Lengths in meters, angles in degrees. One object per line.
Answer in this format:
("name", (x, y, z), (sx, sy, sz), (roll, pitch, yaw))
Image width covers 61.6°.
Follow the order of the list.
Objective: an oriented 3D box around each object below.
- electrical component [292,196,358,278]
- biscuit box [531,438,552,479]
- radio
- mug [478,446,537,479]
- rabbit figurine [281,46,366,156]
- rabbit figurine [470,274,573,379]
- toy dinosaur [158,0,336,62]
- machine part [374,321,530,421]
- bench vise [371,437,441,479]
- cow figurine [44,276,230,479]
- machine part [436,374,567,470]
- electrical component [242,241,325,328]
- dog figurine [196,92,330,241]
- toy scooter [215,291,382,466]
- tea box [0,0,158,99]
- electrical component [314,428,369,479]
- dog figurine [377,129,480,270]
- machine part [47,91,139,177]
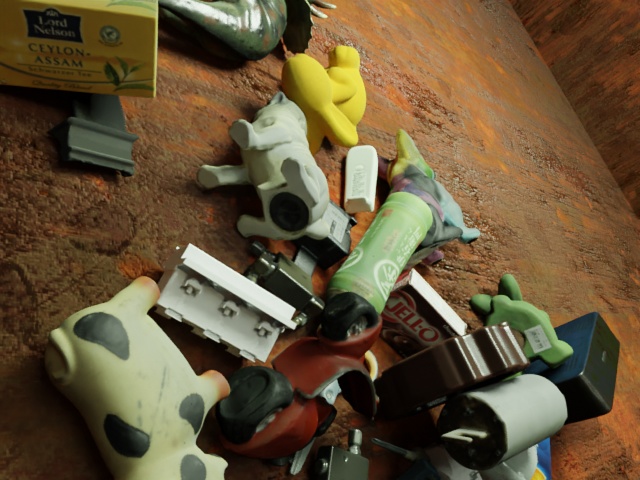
("electrical component", (-0.001, -0.002, 0.684), (0.075, 0.048, 0.119), (43, 36, -13))
("biscuit box", (0.264, 0.309, 0.710), (0.062, 0.059, 0.203), (44, 37, -13))
("radio", (0.407, 0.212, 0.884), (0.073, 0.131, 0.229), (57, 36, 4))
("mug", (0.204, 0.257, 0.663), (0.107, 0.081, 0.109), (42, 8, -6))
("rabbit figurine", (-0.006, -0.205, 0.786), (0.173, 0.122, 0.162), (2, 80, -70))
("rabbit figurine", (0.316, 0.146, 0.883), (0.159, 0.121, 0.170), (58, 18, 17))
("toy dinosaur", (-0.110, -0.326, 0.780), (0.192, 0.131, 0.405), (44, 43, -12))
("machine part", (0.149, 0.152, 0.619), (0.179, 0.179, 0.056), (3, 56, -46))
("bench vise", (0.117, 0.298, 0.496), (0.128, 0.223, 0.241), (40, 8, -25))
("cow figurine", (-0.131, 0.137, 0.400), (0.195, 0.085, 0.127), (56, 31, -1))
("machine part", (0.206, 0.196, 0.595), (0.243, 0.079, 0.079), (4, 59, -46))
("electrical component", (-0.043, 0.052, 0.601), (0.102, 0.045, 0.078), (39, 9, -19))
("dog figurine", (-0.033, -0.093, 0.665), (0.172, 0.121, 0.190), (53, 32, -9))
("toy scooter", (-0.002, 0.146, 0.505), (0.184, 0.075, 0.135), (-39, 128, -16))
("tea box", (-0.237, -0.193, 0.492), (0.170, 0.098, 0.068), (1, 57, -16))
("electrical component", (0.020, 0.230, 0.530), (0.063, 0.021, 0.094), (36, 50, -32))
("dog figurine", (0.135, -0.068, 0.842), (0.191, 0.108, 0.219), (-3, 59, -46))
("machine part", (-0.231, -0.130, 0.546), (0.084, 0.039, 0.139), (7, 57, -41))
